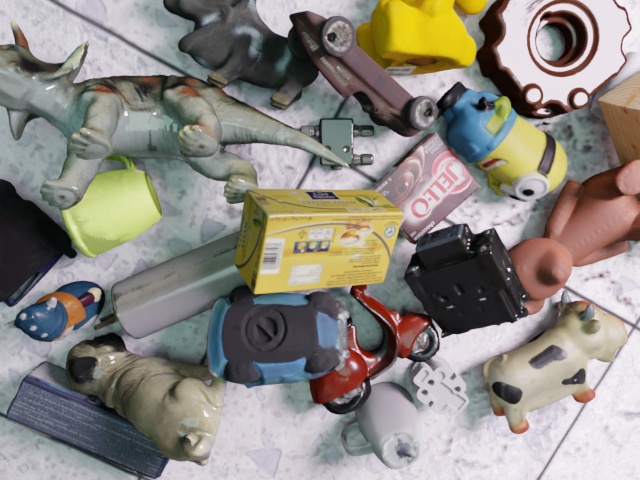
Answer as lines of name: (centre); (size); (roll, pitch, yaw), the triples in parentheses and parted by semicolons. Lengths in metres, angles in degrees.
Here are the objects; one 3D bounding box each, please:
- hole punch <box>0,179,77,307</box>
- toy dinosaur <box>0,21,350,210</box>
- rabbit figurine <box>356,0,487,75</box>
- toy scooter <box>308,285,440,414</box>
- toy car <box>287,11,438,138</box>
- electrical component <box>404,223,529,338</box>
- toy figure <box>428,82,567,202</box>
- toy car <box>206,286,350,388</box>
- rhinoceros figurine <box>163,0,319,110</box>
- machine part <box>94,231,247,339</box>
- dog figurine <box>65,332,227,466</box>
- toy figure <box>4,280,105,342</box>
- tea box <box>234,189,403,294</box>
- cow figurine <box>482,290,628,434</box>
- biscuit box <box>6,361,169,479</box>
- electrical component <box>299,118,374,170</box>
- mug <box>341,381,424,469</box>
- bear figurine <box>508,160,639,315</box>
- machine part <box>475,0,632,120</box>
hole punch: (-0.374, 0.008, 0.637); (0.142, 0.092, 0.116); (42, 64, -6)
toy dinosaur: (-0.181, -0.136, 0.598); (0.405, 0.192, 0.131); (2, 141, -21)
rabbit figurine: (0.120, -0.281, 0.601); (0.162, 0.122, 0.173); (-5, 89, 0)
toy scooter: (0.049, 0.125, 0.681); (0.184, 0.075, 0.135); (-33, 98, -1)
toy car: (0.044, -0.176, 0.593); (0.202, 0.089, 0.053); (30, 91, -35)
electrical component: (0.171, 0.045, 0.645); (0.115, 0.058, 0.134); (-23, 111, 31)
toy figure: (0.219, -0.121, 0.651); (0.180, 0.082, 0.089); (41, 95, -6)
toy car: (-0.043, 0.114, 0.624); (0.162, 0.102, 0.109); (-5, 70, 7)
rhinoceros figurine: (-0.091, -0.225, 0.617); (0.190, 0.073, 0.112); (25, 97, -8)
machine part: (-0.158, 0.054, 0.652); (0.243, 0.079, 0.079); (-24, 100, 0)
dog figurine: (-0.212, 0.184, 0.628); (0.190, 0.172, 0.121); (14, 87, -13)
toy figure: (-0.290, 0.080, 0.609); (0.058, 0.154, 0.064); (34, 94, -6)
tea box: (-0.001, -0.002, 0.601); (0.169, 0.068, 0.098); (-1, 119, -31)
cow figurine: (0.304, 0.151, 0.700); (0.195, 0.085, 0.127); (-26, 106, 1)
biscuit box: (-0.279, 0.228, 0.681); (0.203, 0.059, 0.062); (27, 95, -7)
electrical component: (0.021, -0.119, 0.667); (0.094, 0.021, 0.063); (0, 99, -4)
mug: (0.081, 0.242, 0.684); (0.110, 0.107, 0.080); (-17, 98, -3)
bear figurine: (0.310, 0.006, 0.655); (0.196, 0.132, 0.120); (-39, 97, -3)
machine part: (0.282, -0.239, 0.649); (0.179, 0.056, 0.179); (-1, 97, -4)
